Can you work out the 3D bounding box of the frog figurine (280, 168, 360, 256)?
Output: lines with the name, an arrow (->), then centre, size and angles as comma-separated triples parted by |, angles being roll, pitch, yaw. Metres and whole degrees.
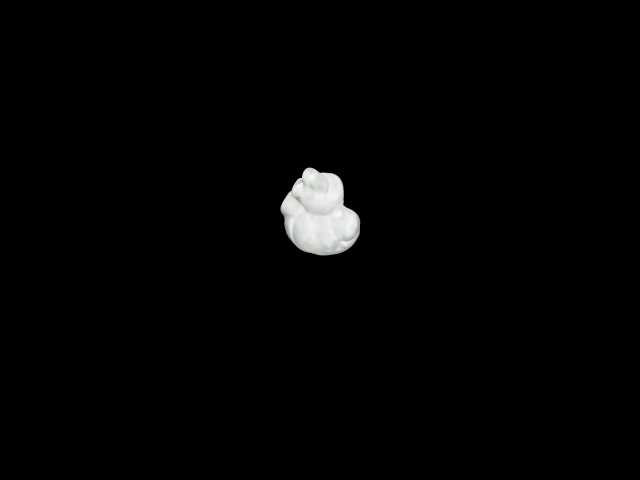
frog figurine -> 0.003, -0.043, 0.850 | 0.138, 0.124, 0.157 | 31, -14, 9
